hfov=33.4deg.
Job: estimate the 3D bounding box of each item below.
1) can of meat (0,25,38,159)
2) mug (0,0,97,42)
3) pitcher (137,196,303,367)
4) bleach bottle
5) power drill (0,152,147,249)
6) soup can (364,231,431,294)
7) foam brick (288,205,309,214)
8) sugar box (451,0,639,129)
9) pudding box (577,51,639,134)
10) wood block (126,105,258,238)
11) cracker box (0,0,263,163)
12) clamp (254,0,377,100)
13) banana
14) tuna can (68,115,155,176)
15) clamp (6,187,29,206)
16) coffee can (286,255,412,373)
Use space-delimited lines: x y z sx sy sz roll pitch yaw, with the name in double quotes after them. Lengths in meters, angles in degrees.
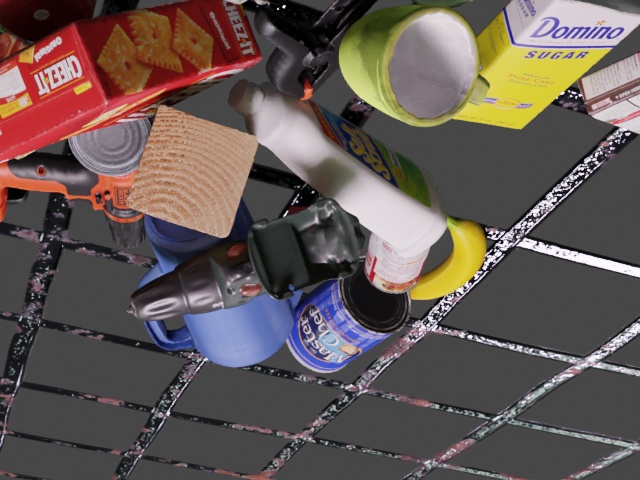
-0.286 -0.139 0.970 0.058 0.102 0.083 -20 139 37 "can of meat"
-0.228 -0.215 0.852 0.117 0.081 0.093 15 148 -17 "mug"
-0.125 0.038 1.214 0.145 0.149 0.243 16 151 22 "pitcher"
0.015 -0.077 1.030 0.250 0.102 0.068 30 124 -36 "bleach bottle"
-0.276 -0.050 1.143 0.187 0.057 0.184 -2 144 -8 "power drill"
0.089 0.007 1.195 0.068 0.068 0.102 6 149 -2 "soup can"
-0.008 0.001 1.217 0.053 0.051 0.078 1 149 8 "foam brick"
0.183 -0.160 0.909 0.093 0.048 0.176 4 155 -26 "sugar box"
0.293 -0.132 0.933 0.090 0.039 0.113 -24 161 38 "pudding box"
-0.114 -0.062 0.978 0.090 0.091 0.206 18 -178 -6 "wood block"
-0.172 -0.132 0.873 0.164 0.072 0.213 -18 -173 34 "cracker box"
0.002 -0.174 0.909 0.120 0.039 0.171 -21 168 -6 "clamp"
0.153 0.024 1.251 0.069 0.037 0.198 22 148 5 "banana"
-0.201 -0.106 1.037 0.086 0.033 0.086 0 113 0 "tuna can"
-0.441 -0.047 1.208 0.164 0.036 0.210 26 140 -31 "clamp"
0.032 0.093 1.314 0.102 0.103 0.141 19 146 -23 "coffee can"
